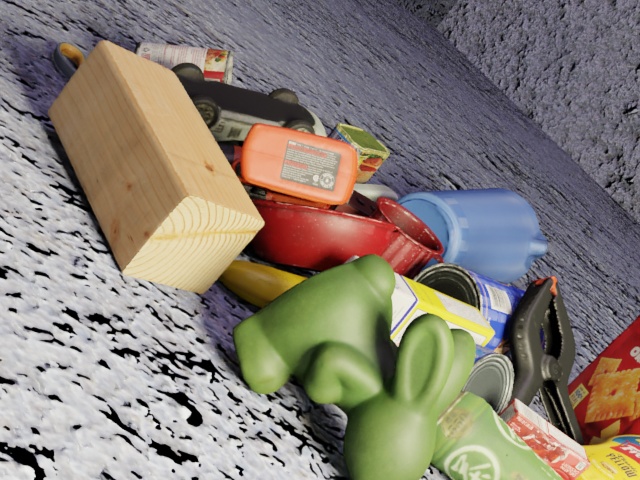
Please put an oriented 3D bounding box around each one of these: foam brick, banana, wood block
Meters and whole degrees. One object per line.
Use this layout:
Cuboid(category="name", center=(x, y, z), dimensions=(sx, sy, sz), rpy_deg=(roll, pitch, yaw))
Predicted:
Cuboid(category="foam brick", center=(0.032, -0.026, 1.232), dimensions=(0.078, 0.051, 0.053), rpy_deg=(27, 22, -33))
Cuboid(category="banana", center=(-0.024, 0.044, 0.982), dimensions=(0.197, 0.037, 0.070), rpy_deg=(18, 27, -48))
Cuboid(category="wood block", center=(-0.143, -0.065, 0.906), dimensions=(0.090, 0.090, 0.206), rpy_deg=(20, 30, -47))

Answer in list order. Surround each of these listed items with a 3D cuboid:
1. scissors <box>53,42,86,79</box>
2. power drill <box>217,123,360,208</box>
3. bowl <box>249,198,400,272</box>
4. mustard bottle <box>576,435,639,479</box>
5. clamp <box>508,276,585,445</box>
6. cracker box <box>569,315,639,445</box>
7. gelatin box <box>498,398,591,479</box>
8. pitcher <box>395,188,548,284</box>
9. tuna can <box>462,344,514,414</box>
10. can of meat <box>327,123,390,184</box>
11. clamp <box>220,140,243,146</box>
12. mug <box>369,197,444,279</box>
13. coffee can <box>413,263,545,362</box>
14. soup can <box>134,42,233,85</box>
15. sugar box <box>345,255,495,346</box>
Cuboid(category="scissors", center=(-0.216, -0.138, 1.078), dimensions=(0.096, 0.016, 0.202), rpy_deg=(20, 26, -44))
Cuboid(category="power drill", center=(-0.055, -0.067, 0.991), dimensions=(0.184, 0.057, 0.188), rpy_deg=(11, -3, -16))
Cuboid(category="bowl", center=(-0.007, 0.001, 1.020), dimensions=(0.162, 0.055, 0.162), rpy_deg=(10, -3, 0))
Cuboid(category="mustard bottle", center=(0.307, 0.233, 1.041), dimensions=(0.191, 0.058, 0.096), rpy_deg=(-2, 31, -36))
Cuboid(category="clamp", center=(0.231, 0.142, 1.088), dimensions=(0.164, 0.036, 0.210), rpy_deg=(33, 57, -34))
Cuboid(category="cracker box", center=(0.366, 0.162, 1.165), dimensions=(0.072, 0.214, 0.164), rpy_deg=(34, 19, -17))
Cuboid(category="gelatin box", center=(0.187, 0.198, 0.964), dimensions=(0.089, 0.073, 0.030), rpy_deg=(36, 20, -11))
Cuboid(category="pitcher", center=(0.166, -0.005, 1.351), dimensions=(0.242, 0.149, 0.145), rpy_deg=(0, 57, -58))
Cuboid(category="tuna can", center=(0.139, 0.139, 0.986), dimensions=(0.034, 0.086, 0.086), rpy_deg=(23, 3, 43))
Cuboid(category="can of meat", center=(0.031, -0.097, 1.348), dimensions=(0.057, 0.084, 0.101), rpy_deg=(47, 20, 22))
Cuboid(category="clamp", center=(-0.126, -0.114, 1.146), dimensions=(0.120, 0.039, 0.171), rpy_deg=(16, 18, 17))
Cuboid(category="mug", center=(0.084, 0.018, 1.180), dimensions=(0.117, 0.082, 0.093), rpy_deg=(30, 20, -26))
Cuboid(category="coffee can", center=(0.167, 0.089, 1.138), dimensions=(0.140, 0.103, 0.103), rpy_deg=(19, 27, -46))
Cuboid(category="soup can", center=(-0.148, -0.176, 1.154), dimensions=(0.102, 0.068, 0.068), rpy_deg=(6, 22, -1))
Cuboid(category="sugar box", center=(0.070, 0.082, 0.981), dimensions=(0.176, 0.093, 0.048), rpy_deg=(26, 22, -36))
